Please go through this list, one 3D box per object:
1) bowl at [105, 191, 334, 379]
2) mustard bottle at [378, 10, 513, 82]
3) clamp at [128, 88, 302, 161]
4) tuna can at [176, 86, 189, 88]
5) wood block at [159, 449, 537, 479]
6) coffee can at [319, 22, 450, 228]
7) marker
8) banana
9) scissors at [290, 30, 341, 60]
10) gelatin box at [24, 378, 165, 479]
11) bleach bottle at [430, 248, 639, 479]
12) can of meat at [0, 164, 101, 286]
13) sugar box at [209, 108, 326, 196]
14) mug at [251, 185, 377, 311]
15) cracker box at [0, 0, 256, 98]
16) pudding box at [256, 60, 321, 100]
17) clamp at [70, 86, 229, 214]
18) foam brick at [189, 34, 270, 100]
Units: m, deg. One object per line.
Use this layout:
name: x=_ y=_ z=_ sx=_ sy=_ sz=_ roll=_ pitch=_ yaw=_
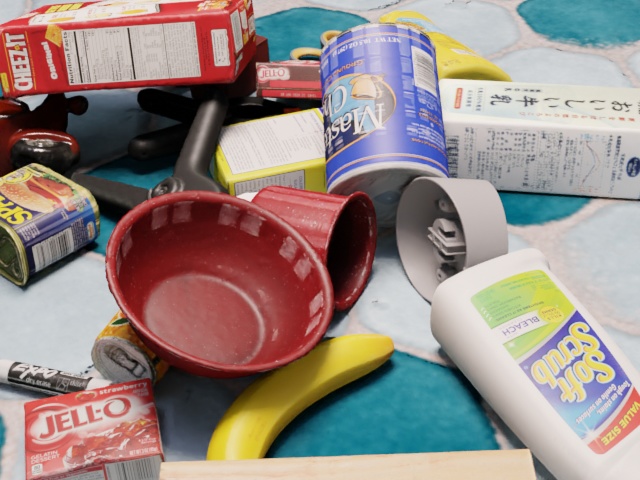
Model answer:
bowl: x=-0.074 y=0.041 z=0.745 sx=0.162 sy=0.055 sz=0.162 roll=13 pitch=44 yaw=-13
mustard bottle: x=0.112 y=-0.193 z=1.105 sx=0.096 sy=0.058 sz=0.192 roll=4 pitch=29 yaw=-31
clamp: x=-0.105 y=-0.119 z=1.046 sx=0.171 sy=0.039 sz=0.120 roll=-4 pitch=41 yaw=-12
tuna can: x=-0.143 y=-0.204 z=1.124 sx=0.034 sy=0.086 sz=0.086 roll=30 pitch=47 yaw=34
wood block: x=0.016 y=0.180 z=0.586 sx=0.206 sy=0.091 sz=0.090 roll=-2 pitch=37 yaw=1
coffee can: x=0.053 y=-0.095 z=0.893 sx=0.103 sy=0.103 sz=0.140 roll=-3 pitch=64 yaw=0
marker: x=-0.205 y=0.100 z=0.771 sx=0.121 sy=0.020 sz=0.020 roll=9 pitch=38 yaw=17
banana: x=-0.021 y=0.118 z=0.723 sx=0.070 sy=0.037 sz=0.197 roll=30 pitch=46 yaw=13
scissors: x=0.037 y=-0.174 z=1.128 sx=0.096 sy=0.016 sz=0.202 roll=-17 pitch=38 yaw=-17
gelatin box: x=-0.152 y=0.133 z=0.713 sx=0.089 sy=0.030 sz=0.073 roll=-10 pitch=37 yaw=-9
bleach bottle: x=0.176 y=0.108 z=0.699 sx=0.102 sy=0.068 sz=0.251 roll=-18 pitch=41 yaw=-20
can of meat: x=-0.248 y=-0.017 z=0.903 sx=0.102 sy=0.057 sz=0.083 roll=27 pitch=43 yaw=33
sugar box: x=-0.010 y=-0.079 z=0.978 sx=0.176 sy=0.048 sz=0.093 roll=-10 pitch=40 yaw=-14
mug: x=-0.006 y=0.001 z=0.843 sx=0.082 sy=0.093 sz=0.117 roll=11 pitch=12 yaw=26
cracker box: x=-0.175 y=-0.185 z=1.000 sx=0.214 sy=0.072 sz=0.164 roll=-3 pitch=19 yaw=5
pudding box: x=-0.010 y=-0.159 z=1.058 sx=0.090 sy=0.039 sz=0.113 roll=4 pitch=9 yaw=8
clamp: x=-0.119 y=-0.041 z=0.907 sx=0.164 sy=0.036 sz=0.210 roll=-37 pitch=45 yaw=0
foam brick: x=-0.095 y=-0.180 z=1.116 sx=0.053 sy=0.051 sz=0.078 roll=22 pitch=43 yaw=28
